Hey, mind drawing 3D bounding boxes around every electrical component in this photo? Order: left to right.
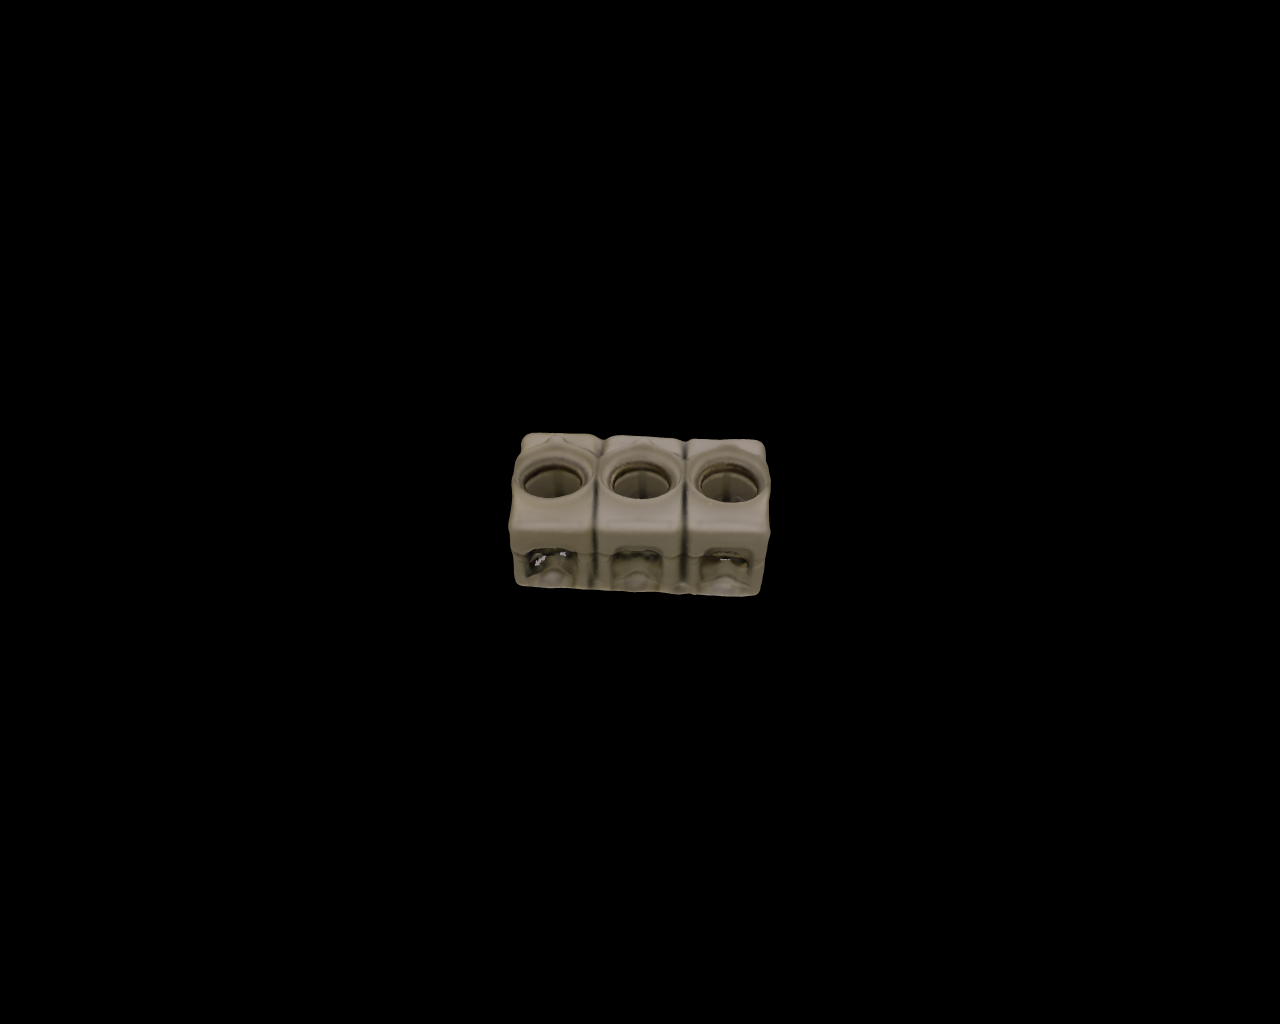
[{"bbox_3d":[0.001,-0.003,0.650,0.150,0.061,0.090,2,43,2],"label":"electrical component"}]
